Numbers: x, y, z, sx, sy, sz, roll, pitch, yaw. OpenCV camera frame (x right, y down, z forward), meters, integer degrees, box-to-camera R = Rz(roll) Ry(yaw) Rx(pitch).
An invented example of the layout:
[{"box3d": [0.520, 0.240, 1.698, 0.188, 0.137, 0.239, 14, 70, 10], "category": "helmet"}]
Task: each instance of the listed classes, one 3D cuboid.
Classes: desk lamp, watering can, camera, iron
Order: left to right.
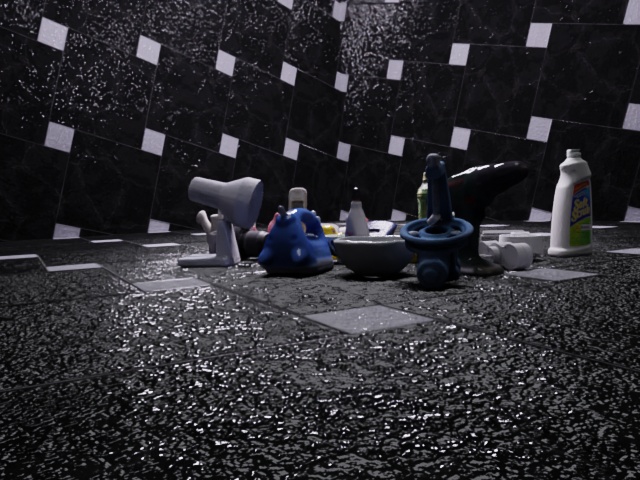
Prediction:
[{"box3d": [-0.234, -0.045, 1.369, 0.203, 0.213, 0.118, -1, 4, 8], "category": "desk lamp"}, {"box3d": [-0.269, -0.052, 1.626, 0.173, 0.194, 0.101, -2, 4, -3], "category": "watering can"}, {"box3d": [-0.199, 0.002, 1.489, 0.136, 0.101, 0.143, 0, 4, 26], "category": "camera"}, {"box3d": [-0.034, -0.005, 1.221, 0.118, 0.141, 0.259, 0, 4, 21], "category": "iron"}]

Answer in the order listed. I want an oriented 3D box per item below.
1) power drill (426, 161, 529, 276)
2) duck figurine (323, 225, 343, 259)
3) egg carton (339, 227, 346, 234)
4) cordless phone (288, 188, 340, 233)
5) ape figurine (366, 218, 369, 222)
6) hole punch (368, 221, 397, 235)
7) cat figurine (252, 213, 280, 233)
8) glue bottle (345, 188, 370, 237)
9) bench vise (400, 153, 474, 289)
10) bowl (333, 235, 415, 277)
[{"box3d": [0.299, -0.040, 1.093, 0.076, 0.208, 0.228, -5, 5, -35], "category": "power drill"}, {"box3d": [0.013, 0.005, 1.457, 0.104, 0.086, 0.077, -2, 4, -7], "category": "duck figurine"}, {"box3d": [0.116, -0.005, 1.676, 0.107, 0.069, 0.151, 1, 5, 31], "category": "egg carton"}, {"box3d": [-0.021, -0.050, 1.549, 0.147, 0.185, 0.094, -2, 4, 3], "category": "cordless phone"}, {"box3d": [0.139, -0.024, 1.785, 0.078, 0.092, 0.076, -2, 4, 0], "category": "ape figurine"}, {"box3d": [0.140, -0.003, 1.486, 0.108, 0.091, 0.101, 1, 5, 33], "category": "hole punch"}, {"box3d": [-0.134, -0.016, 1.600, 0.128, 0.118, 0.067, -4, 5, -29], "category": "cat figurine"}, {"box3d": [0.078, -0.025, 1.228, 0.037, 0.173, 0.078, -4, 5, -27], "category": "glue bottle"}, {"box3d": [0.195, -0.035, 0.995, 0.121, 0.220, 0.207, -2, 4, 2], "category": "bench vise"}, {"box3d": [0.110, 0.032, 1.107, 0.167, 0.075, 0.167, -2, 4, 0], "category": "bowl"}]
